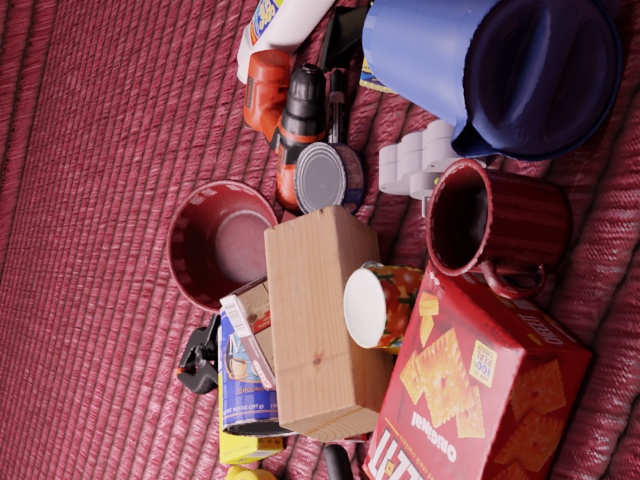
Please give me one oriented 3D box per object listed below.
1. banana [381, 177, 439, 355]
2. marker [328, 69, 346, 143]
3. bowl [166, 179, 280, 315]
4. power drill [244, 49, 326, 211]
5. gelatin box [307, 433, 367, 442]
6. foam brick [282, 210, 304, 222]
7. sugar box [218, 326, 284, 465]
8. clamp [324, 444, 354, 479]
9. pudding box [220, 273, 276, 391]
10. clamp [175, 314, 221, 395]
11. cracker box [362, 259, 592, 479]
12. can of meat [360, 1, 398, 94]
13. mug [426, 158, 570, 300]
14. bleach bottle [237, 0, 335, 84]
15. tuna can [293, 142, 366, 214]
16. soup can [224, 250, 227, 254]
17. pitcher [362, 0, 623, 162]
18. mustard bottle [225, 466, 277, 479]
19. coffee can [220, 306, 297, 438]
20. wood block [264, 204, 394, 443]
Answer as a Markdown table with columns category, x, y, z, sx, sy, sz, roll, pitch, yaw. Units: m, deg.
| category | x | y | z | sx | sy | sz | roll | pitch | yaw |
| --- | --- | --- | --- | --- | --- | --- | --- | --- | --- |
| banana | 0.104 | 0.041 | 0.960 | 0.070 | 0.037 | 0.198 | 56 | 138 | 45 |
| marker | 0.019 | -0.136 | 1.212 | 0.020 | 0.020 | 0.121 | -24 | 62 | 61 |
| bowl | -0.103 | 0.008 | 1.283 | 0.162 | 0.055 | 0.162 | -1 | 88 | 26 |
| power drill | -0.041 | -0.154 | 1.268 | 0.188 | 0.057 | 0.184 | -114 | 28 | -51 |
| gelatin box | 0.017 | 0.174 | 1.118 | 0.089 | 0.030 | 0.073 | -20 | 65 | 62 |
| foam brick | -0.008 | 0.001 | 1.192 | 0.078 | 0.052 | 0.051 | 31 | 112 | 61 |
| sugar box | -0.087 | 0.179 | 1.308 | 0.094 | 0.048 | 0.176 | -32 | 57 | 49 |
| clamp | 0.030 | 0.283 | 1.051 | 0.172 | 0.039 | 0.120 | 30 | 116 | 56 |
| pudding box | -0.041 | 0.091 | 1.142 | 0.039 | 0.089 | 0.113 | -18 | 99 | 59 |
| clamp | -0.147 | 0.166 | 1.457 | 0.210 | 0.036 | 0.164 | -45 | 46 | 50 |
| cracker box | 0.117 | 0.143 | 0.868 | 0.164 | 0.072 | 0.214 | -130 | 52 | -58 |
| can of meat | 0.083 | -0.186 | 1.049 | 0.102 | 0.057 | 0.084 | -147 | 65 | -63 |
| mug | 0.145 | -0.004 | 0.840 | 0.093 | 0.081 | 0.117 | -57 | 35 | 43 |
| bleach bottle | -0.049 | -0.273 | 1.342 | 0.251 | 0.068 | 0.102 | 131 | 141 | -52 |
| tuna can | 0.011 | -0.064 | 1.165 | 0.086 | 0.033 | 0.086 | 6 | 97 | 49 |
| soup can | -0.107 | 0.003 | 1.381 | 0.102 | 0.068 | 0.068 | -124 | 47 | -56 |
| pitcher | 0.133 | -0.162 | 0.876 | 0.243 | 0.149 | 0.145 | -138 | 44 | -64 |
| mustard bottle | -0.071 | 0.321 | 1.229 | 0.192 | 0.058 | 0.096 | -132 | 53 | -59 |
| coffee can | -0.061 | 0.145 | 1.204 | 0.103 | 0.102 | 0.140 | -36 | 52 | 57 |
| wood block | 0.010 | 0.083 | 1.054 | 0.091 | 0.090 | 0.206 | -19 | 61 | 26 |
